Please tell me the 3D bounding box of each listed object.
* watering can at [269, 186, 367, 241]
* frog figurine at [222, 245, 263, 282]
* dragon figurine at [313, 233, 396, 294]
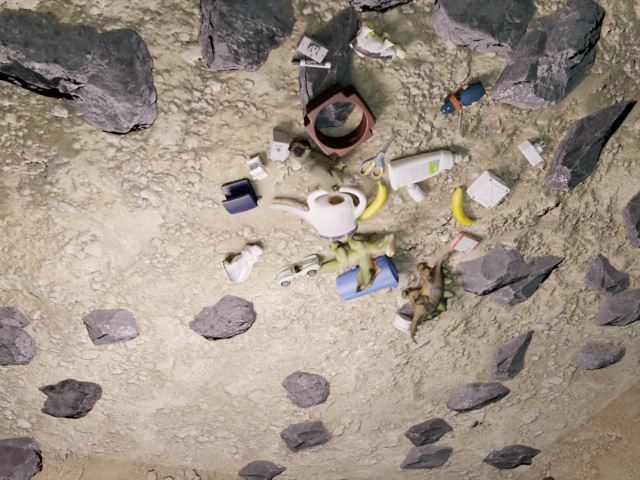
[{"bbox_3d":[0.006,-0.095,1.880,0.347,0.106,0.219,-10,129,9],"label":"watering can"},{"bbox_3d":[-0.287,0.090,1.976,0.159,0.124,0.135,-22,161,-2],"label":"frog figurine"},{"bbox_3d":[0.130,0.096,1.957,0.405,0.248,0.121,-42,127,20],"label":"dragon figurine"}]
